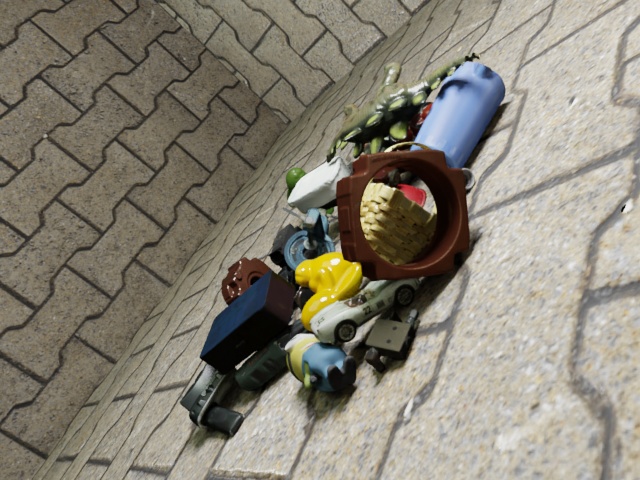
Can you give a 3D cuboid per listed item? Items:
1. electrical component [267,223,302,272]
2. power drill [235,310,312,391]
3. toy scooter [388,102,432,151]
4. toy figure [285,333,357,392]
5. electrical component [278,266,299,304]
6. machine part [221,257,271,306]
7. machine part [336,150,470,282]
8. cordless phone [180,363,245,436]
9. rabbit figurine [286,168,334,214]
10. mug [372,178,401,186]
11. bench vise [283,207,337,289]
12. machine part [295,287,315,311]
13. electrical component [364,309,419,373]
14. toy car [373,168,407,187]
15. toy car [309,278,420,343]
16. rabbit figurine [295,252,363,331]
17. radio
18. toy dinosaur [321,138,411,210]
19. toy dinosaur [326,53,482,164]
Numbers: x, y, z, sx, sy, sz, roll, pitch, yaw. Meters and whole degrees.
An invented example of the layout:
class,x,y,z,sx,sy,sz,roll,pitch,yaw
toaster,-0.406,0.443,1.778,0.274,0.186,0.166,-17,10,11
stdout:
class,x,y,z,sx,sy,sz,roll,pitch,yaw
electrical component,-0.067,0.025,1.413,0.058,0.114,0.134,-33,24,35
power drill,-0.090,0.205,1.165,0.232,0.086,0.207,-48,24,11
toy scooter,0.266,-0.264,1.285,0.184,0.075,0.135,-40,39,-20
toy figure,-0.004,0.213,0.913,0.180,0.082,0.089,10,92,62
electrical component,-0.087,0.111,1.317,0.075,0.047,0.119,-40,49,23
machine part,-0.162,0.126,1.344,0.056,0.179,0.179,-35,22,30
machine part,0.132,-0.040,0.869,0.201,0.200,0.087,-6,1,-14
cordless phone,-0.206,0.344,1.163,0.184,0.088,0.146,-5,45,51
rabbit figurine,-0.035,-0.154,1.625,0.121,0.170,0.159,-55,19,-23
mug,0.146,-0.139,1.310,0.107,0.080,0.110,-37,15,-4
bench vise,-0.013,-0.007,1.264,0.240,0.129,0.223,85,-153,-62
machine part,-0.005,0.117,1.198,0.139,0.039,0.084,-27,35,46
electrical component,0.108,0.154,0.836,0.078,0.045,0.102,1,48,31
toy car,0.155,-0.154,1.206,0.202,0.089,0.053,-40,-43,-57
toy car,0.077,0.109,0.909,0.202,0.056,0.073,-30,14,-10
rabbit figurine,0.028,0.108,1.017,0.162,0.121,0.173,-16,24,30
radio,-0.152,0.172,1.139,0.229,0.073,0.131,-39,22,28
toy dinosaur,0.123,-0.185,1.417,0.404,0.131,0.192,-58,22,-3
toy dinosaur,0.159,-0.288,1.187,0.471,0.105,0.198,-36,29,41
